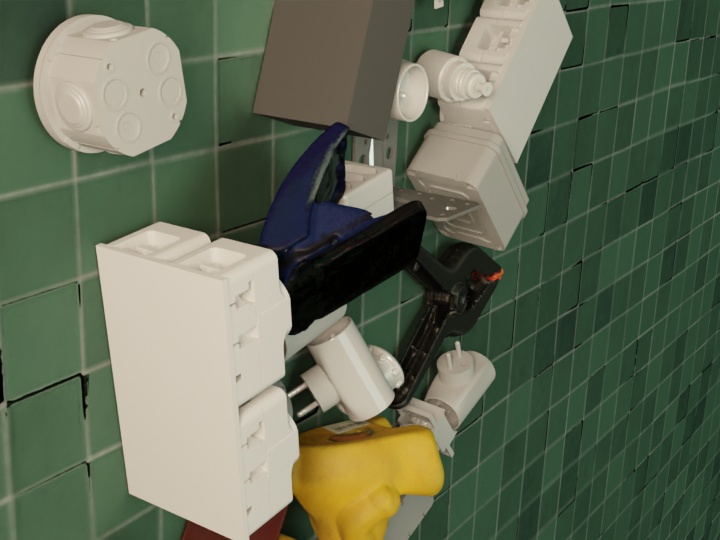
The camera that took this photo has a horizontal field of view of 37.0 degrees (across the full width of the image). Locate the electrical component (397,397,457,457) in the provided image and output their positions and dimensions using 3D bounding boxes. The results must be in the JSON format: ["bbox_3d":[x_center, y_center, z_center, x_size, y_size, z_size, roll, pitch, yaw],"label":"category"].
[{"bbox_3d":[0.057,0.166,1.046,0.063,0.042,0.081,-57,143,-24],"label":"electrical component"}]

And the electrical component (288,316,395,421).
[{"bbox_3d":[-0.023,0.091,0.884,0.079,0.044,0.077,-32,107,-9],"label":"electrical component"}]

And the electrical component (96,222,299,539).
[{"bbox_3d":[-0.102,0.070,0.704,0.060,0.105,0.186,-31,127,-48],"label":"electrical component"}]

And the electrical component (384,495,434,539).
[{"bbox_3d":[0.019,0.221,0.996,0.089,0.056,0.050,-47,138,-38],"label":"electrical component"}]

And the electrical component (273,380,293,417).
[{"bbox_3d":[-0.079,0.096,0.809,0.081,0.043,0.043,41,67,-55],"label":"electrical component"}]

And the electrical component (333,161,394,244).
[{"bbox_3d":[-0.009,-0.039,0.860,0.066,0.047,0.076,-34,129,-46],"label":"electrical component"}]

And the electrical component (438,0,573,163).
[{"bbox_3d":[0.135,-0.190,1.009,0.150,0.062,0.089,-64,146,-17],"label":"electrical component"}]

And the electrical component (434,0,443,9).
[{"bbox_3d":[0.074,-0.252,0.897,0.048,0.055,0.066,-33,128,-47],"label":"electrical component"}]

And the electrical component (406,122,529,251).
[{"bbox_3d":[0.101,-0.077,0.987,0.057,0.078,0.113,-60,144,-19],"label":"electrical component"}]

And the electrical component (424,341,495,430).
[{"bbox_3d":[0.098,0.108,1.086,0.077,0.043,0.079,-46,137,-38],"label":"electrical component"}]

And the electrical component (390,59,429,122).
[{"bbox_3d":[0.008,-0.156,0.813,0.044,0.077,0.079,-30,126,-48],"label":"electrical component"}]

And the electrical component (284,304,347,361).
[{"bbox_3d":[-0.051,0.021,0.822,0.077,0.043,0.079,-36,130,-46],"label":"electrical component"}]

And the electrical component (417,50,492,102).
[{"bbox_3d":[0.082,-0.165,0.929,0.040,0.078,0.040,-21,123,-36],"label":"electrical component"}]

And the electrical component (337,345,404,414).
[{"bbox_3d":[0.005,0.099,0.939,0.062,0.048,0.048,-45,137,-29],"label":"electrical component"}]

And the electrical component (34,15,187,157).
[{"bbox_3d":[-0.143,-0.106,0.623,0.080,0.051,0.080,-27,124,-50],"label":"electrical component"}]
